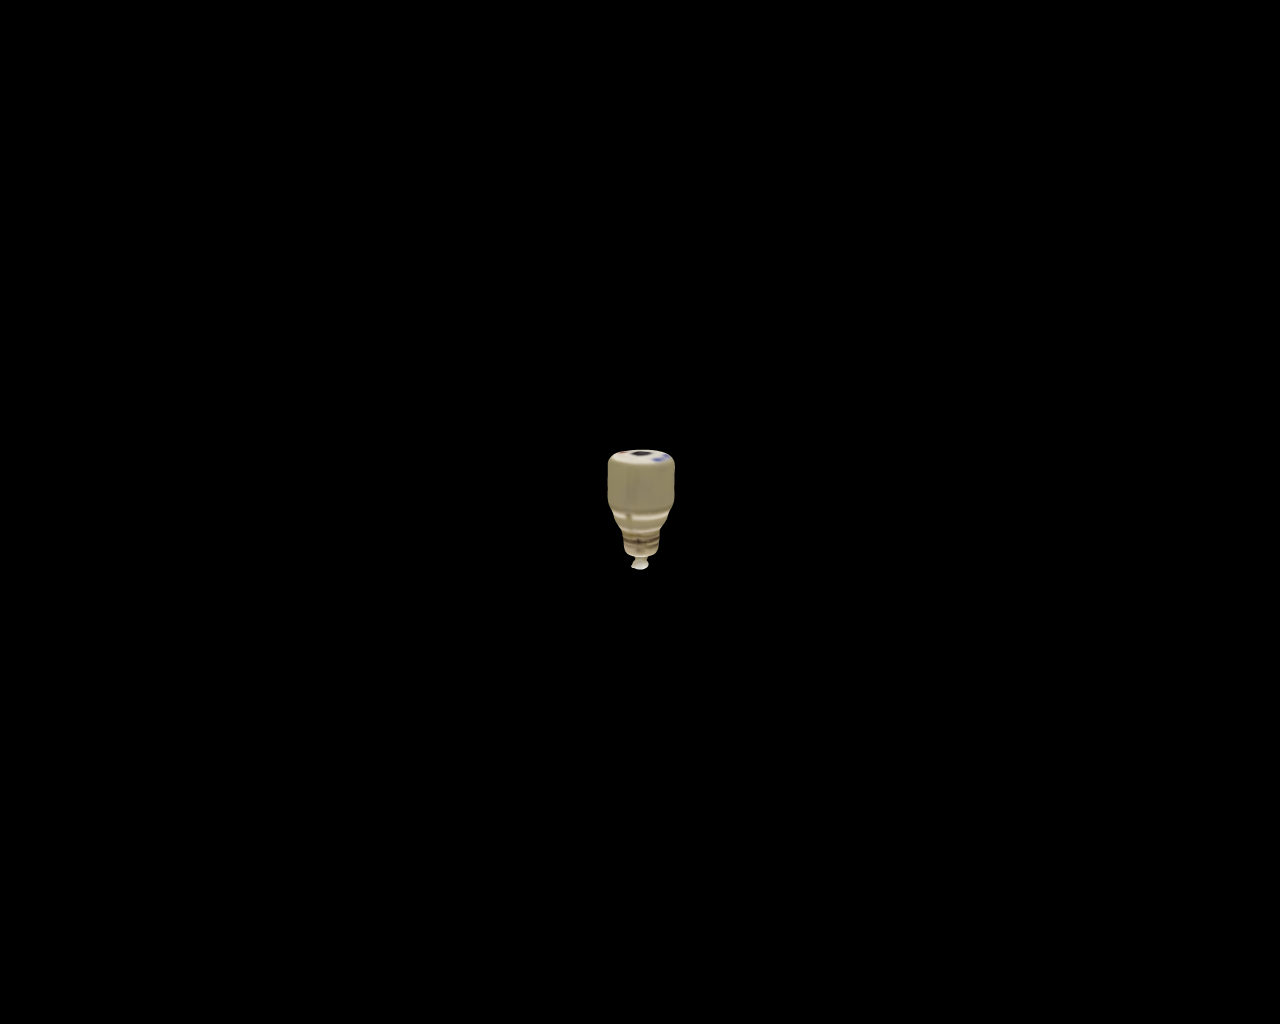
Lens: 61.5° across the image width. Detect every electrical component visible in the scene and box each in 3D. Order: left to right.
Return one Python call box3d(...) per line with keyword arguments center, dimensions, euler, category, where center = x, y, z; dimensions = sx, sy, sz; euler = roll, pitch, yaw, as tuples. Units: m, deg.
box3d(center=(0.001, -0.003, 0.650), dimensions=(0.040, 0.078, 0.040), euler=(0, 16, 0), category="electrical component")
